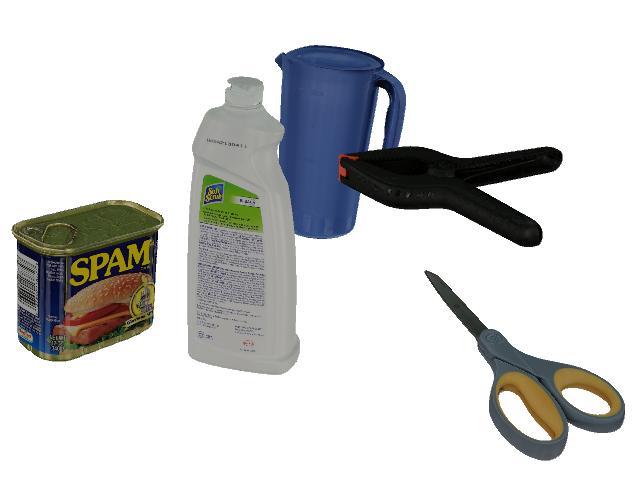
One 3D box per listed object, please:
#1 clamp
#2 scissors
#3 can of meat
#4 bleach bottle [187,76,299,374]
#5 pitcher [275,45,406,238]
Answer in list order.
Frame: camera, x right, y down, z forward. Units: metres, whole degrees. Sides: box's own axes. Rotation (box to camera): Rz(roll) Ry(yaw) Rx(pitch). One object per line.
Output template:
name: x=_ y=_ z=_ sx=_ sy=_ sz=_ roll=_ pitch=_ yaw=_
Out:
clamp: x=0.122 y=-0.059 z=0.996 sx=0.210 sy=0.036 sz=0.164 roll=12 pitch=33 yaw=21
scissors: x=0.139 y=0.075 z=0.732 sx=0.096 sy=0.016 sz=0.202 roll=-1 pitch=32 yaw=-8
can of meat: x=-0.159 y=0.027 z=0.732 sx=0.058 sy=0.084 sz=0.101 roll=23 pitch=27 yaw=35
bleach bottle: x=-0.062 y=-0.013 z=0.911 sx=0.102 sy=0.251 sz=0.068 roll=8 pitch=23 yaw=9
pitcher: x=0.015 y=-0.127 z=1.407 sx=0.144 sy=0.243 sz=0.149 roll=-2 pitch=24 yaw=-18
